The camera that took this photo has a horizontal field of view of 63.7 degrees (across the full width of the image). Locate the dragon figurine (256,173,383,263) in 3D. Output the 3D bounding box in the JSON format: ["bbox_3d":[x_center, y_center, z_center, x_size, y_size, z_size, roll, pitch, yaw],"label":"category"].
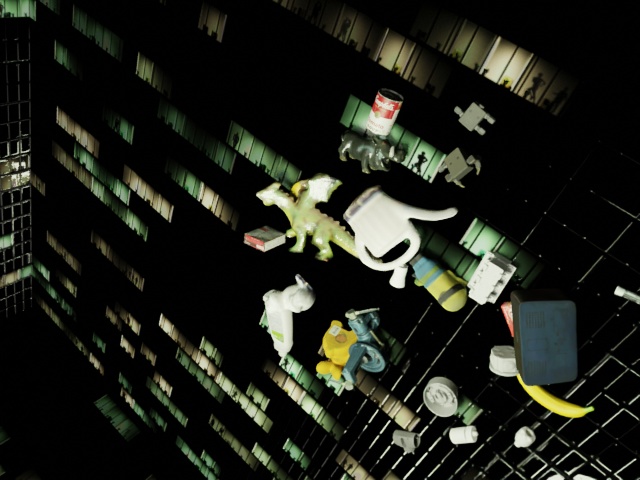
[{"bbox_3d":[0.005,-0.077,1.534,0.124,0.411,0.239,-48,148,-67],"label":"dragon figurine"}]

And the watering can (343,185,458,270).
[{"bbox_3d":[0.195,-0.055,1.386,0.105,0.225,0.341,-30,169,-47],"label":"watering can"}]

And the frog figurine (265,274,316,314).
[{"bbox_3d":[-0.096,0.197,1.689,0.160,0.139,0.121,-44,119,-5],"label":"frog figurine"}]
